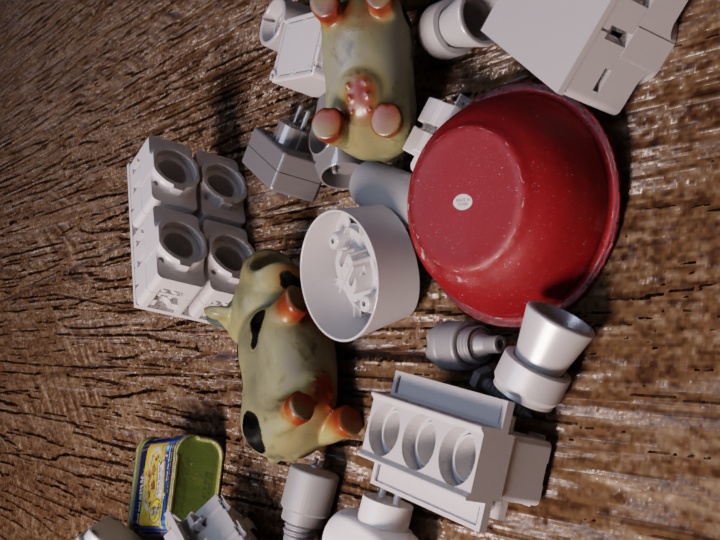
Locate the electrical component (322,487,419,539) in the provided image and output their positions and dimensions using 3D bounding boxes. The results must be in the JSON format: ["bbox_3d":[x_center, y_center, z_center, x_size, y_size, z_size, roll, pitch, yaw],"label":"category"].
[{"bbox_3d":[0.015,0.181,0.753,0.077,0.044,0.079,13,88,59],"label":"electrical component"}]

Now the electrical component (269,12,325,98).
[{"bbox_3d":[-0.028,-0.193,0.966,0.096,0.061,0.061,8,84,58],"label":"electrical component"}]

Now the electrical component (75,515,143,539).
[{"bbox_3d":[-0.217,0.287,0.994,0.057,0.113,0.078,-52,-4,2],"label":"electrical component"}]

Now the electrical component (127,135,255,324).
[{"bbox_3d":[-0.170,-0.043,1.085,0.060,0.105,0.186,-47,41,38],"label":"electrical component"}]

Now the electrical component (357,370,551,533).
[{"bbox_3d":[0.060,0.115,0.693,0.121,0.063,0.078,8,84,58],"label":"electrical component"}]

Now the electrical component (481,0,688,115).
[{"bbox_3d":[0.166,-0.202,0.664,0.186,0.060,0.105,-61,34,21],"label":"electrical component"}]

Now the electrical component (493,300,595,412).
[{"bbox_3d":[0.111,0.052,0.656,0.045,0.045,0.055,46,116,55],"label":"electrical component"}]

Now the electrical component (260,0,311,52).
[{"bbox_3d":[-0.067,-0.237,1.060,0.055,0.047,0.055,-30,53,49],"label":"electrical component"}]

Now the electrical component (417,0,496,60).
[{"bbox_3d":[0.076,-0.185,0.814,0.055,0.045,0.045,-4,74,58],"label":"electrical component"}]

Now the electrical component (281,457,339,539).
[{"bbox_3d":[-0.043,0.188,0.847,0.040,0.040,0.078,12,87,59],"label":"electrical component"}]

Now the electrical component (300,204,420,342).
[{"bbox_3d":[0.000,0.000,0.815,0.099,0.064,0.099,43,141,50],"label":"electrical component"}]

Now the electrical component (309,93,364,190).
[{"bbox_3d":[-0.005,-0.120,0.914,0.079,0.044,0.077,-35,49,47],"label":"electrical component"}]

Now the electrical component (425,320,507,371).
[{"bbox_3d":[0.074,0.051,0.727,0.061,0.035,0.035,-8,71,53],"label":"electrical component"}]

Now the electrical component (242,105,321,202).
[{"bbox_3d":[-0.065,-0.116,1.004,0.083,0.047,0.075,44,115,55],"label":"electrical component"}]

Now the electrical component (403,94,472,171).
[{"bbox_3d":[0.067,-0.095,0.787,0.066,0.048,0.055,-62,29,4],"label":"electrical component"}]

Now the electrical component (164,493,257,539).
[{"bbox_3d":[-0.111,0.246,0.900,0.063,0.078,0.121,-43,34,-5],"label":"electrical component"}]
